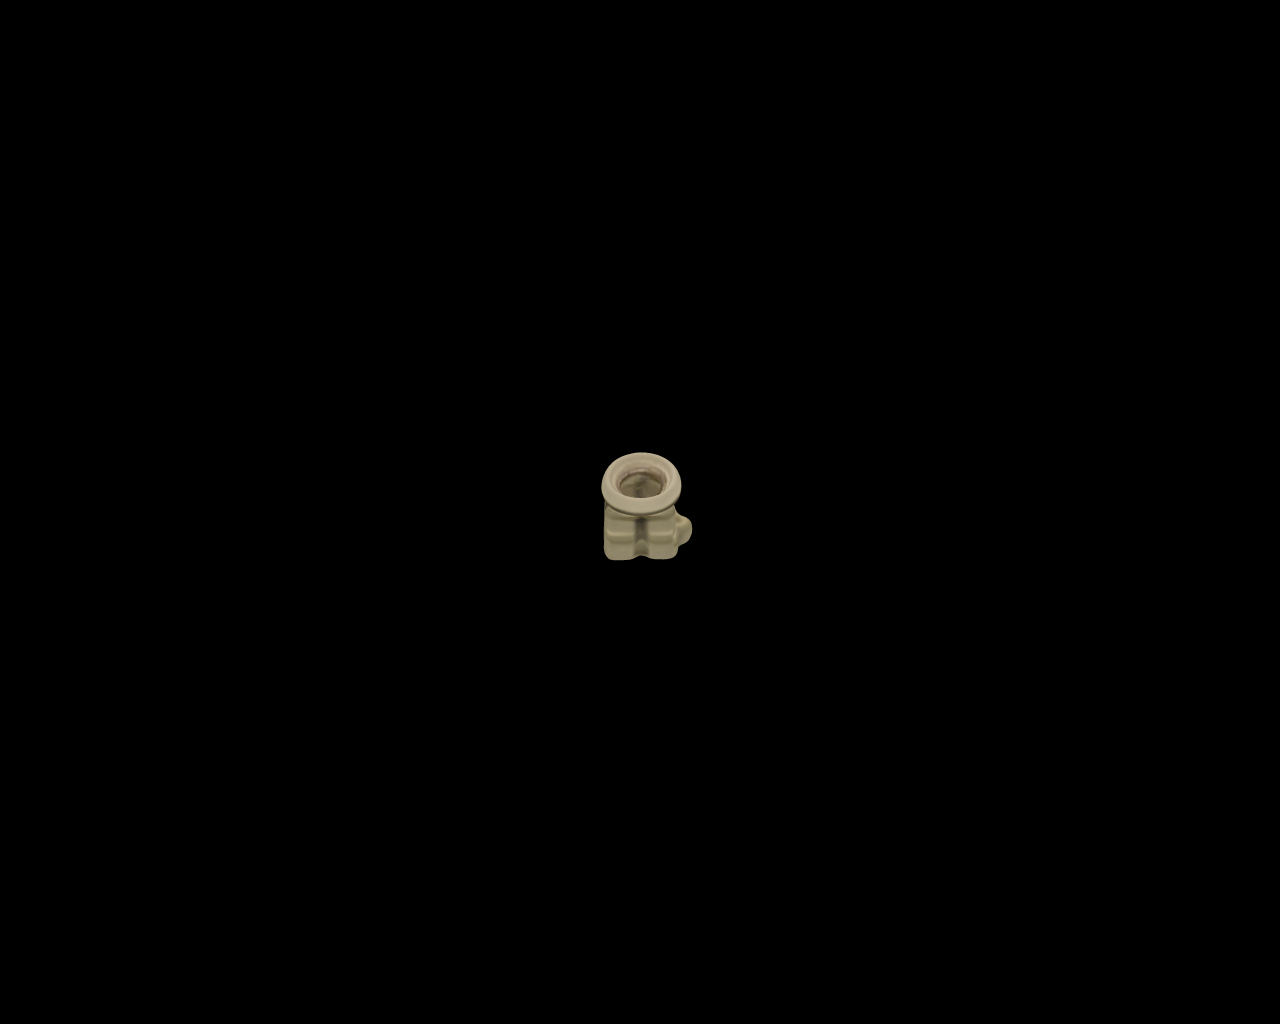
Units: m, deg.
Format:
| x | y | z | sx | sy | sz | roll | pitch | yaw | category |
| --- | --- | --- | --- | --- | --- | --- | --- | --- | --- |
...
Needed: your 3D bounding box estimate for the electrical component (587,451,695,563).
| x | y | z | sx | sy | sz | roll | pitch | yaw | category |
| --- | --- | --- | --- | --- | --- | --- | --- | --- | --- |
| 0.001 | -0.003 | 0.650 | 0.066 | 0.055 | 0.048 | -2 | 43 | -2 | electrical component |
